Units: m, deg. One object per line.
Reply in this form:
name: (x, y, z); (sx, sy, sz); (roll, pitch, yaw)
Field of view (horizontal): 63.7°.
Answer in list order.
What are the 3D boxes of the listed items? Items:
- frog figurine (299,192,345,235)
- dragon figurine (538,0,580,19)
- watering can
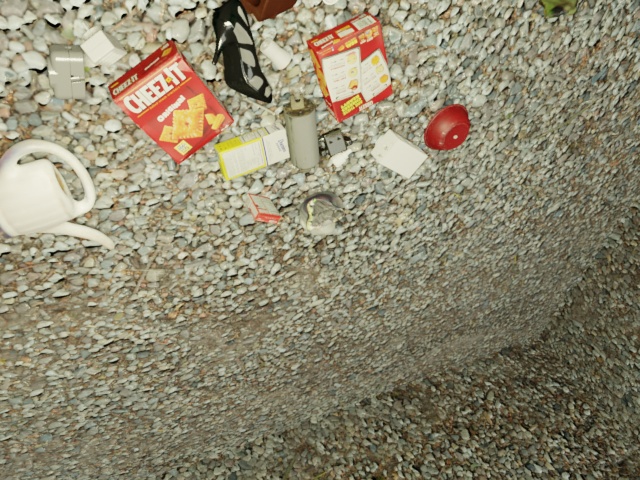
frog figurine: (0.005, -0.077, 1.530); (0.138, 0.123, 0.159); (-41, 177, -2)
dragon figurine: (0.494, -0.597, 1.206); (0.412, 0.247, 0.119); (-27, 145, -12)
watering can: (-0.589, -0.062, 1.105); (0.225, 0.106, 0.339); (-21, 139, -14)
